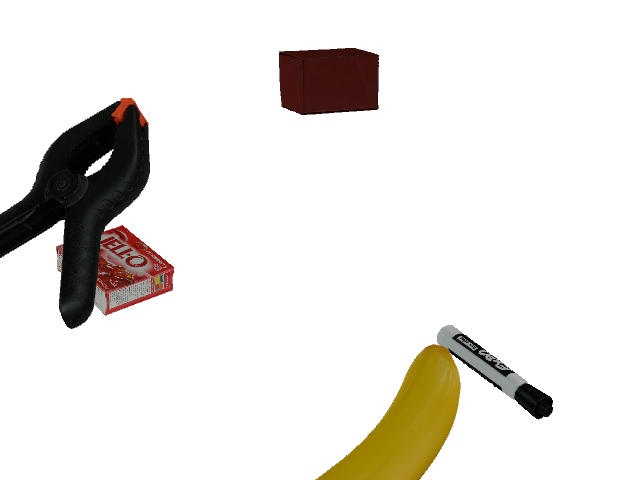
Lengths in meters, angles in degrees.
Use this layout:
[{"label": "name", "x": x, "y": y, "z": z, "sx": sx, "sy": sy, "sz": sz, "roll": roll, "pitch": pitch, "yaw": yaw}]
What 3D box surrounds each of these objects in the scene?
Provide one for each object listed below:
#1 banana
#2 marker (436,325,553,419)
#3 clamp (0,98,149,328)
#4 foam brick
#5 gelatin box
[{"label": "banana", "x": 0.028, "y": 0.117, "z": 0.590, "sx": 0.070, "sy": 0.037, "sz": 0.197, "roll": 19, "pitch": 41, "yaw": 41}, {"label": "marker", "x": 0.131, "y": 0.098, "z": 0.803, "sx": 0.020, "sy": 0.020, "sz": 0.121, "roll": 0, "pitch": 23, "yaw": -34}, {"label": "clamp", "x": -0.177, "y": -0.025, "z": 0.720, "sx": 0.120, "sy": 0.171, "sz": 0.039, "roll": 12, "pitch": -31, "yaw": 16}, {"label": "foam brick", "x": 0.008, "y": -0.144, "z": 0.964, "sx": 0.078, "sy": 0.051, "sz": 0.053, "roll": -7, "pitch": 19, "yaw": -23}, {"label": "gelatin box", "x": -0.189, "y": 0.025, "z": 0.980, "sx": 0.073, "sy": 0.030, "sz": 0.089, "roll": -20, "pitch": 41, "yaw": -36}]
